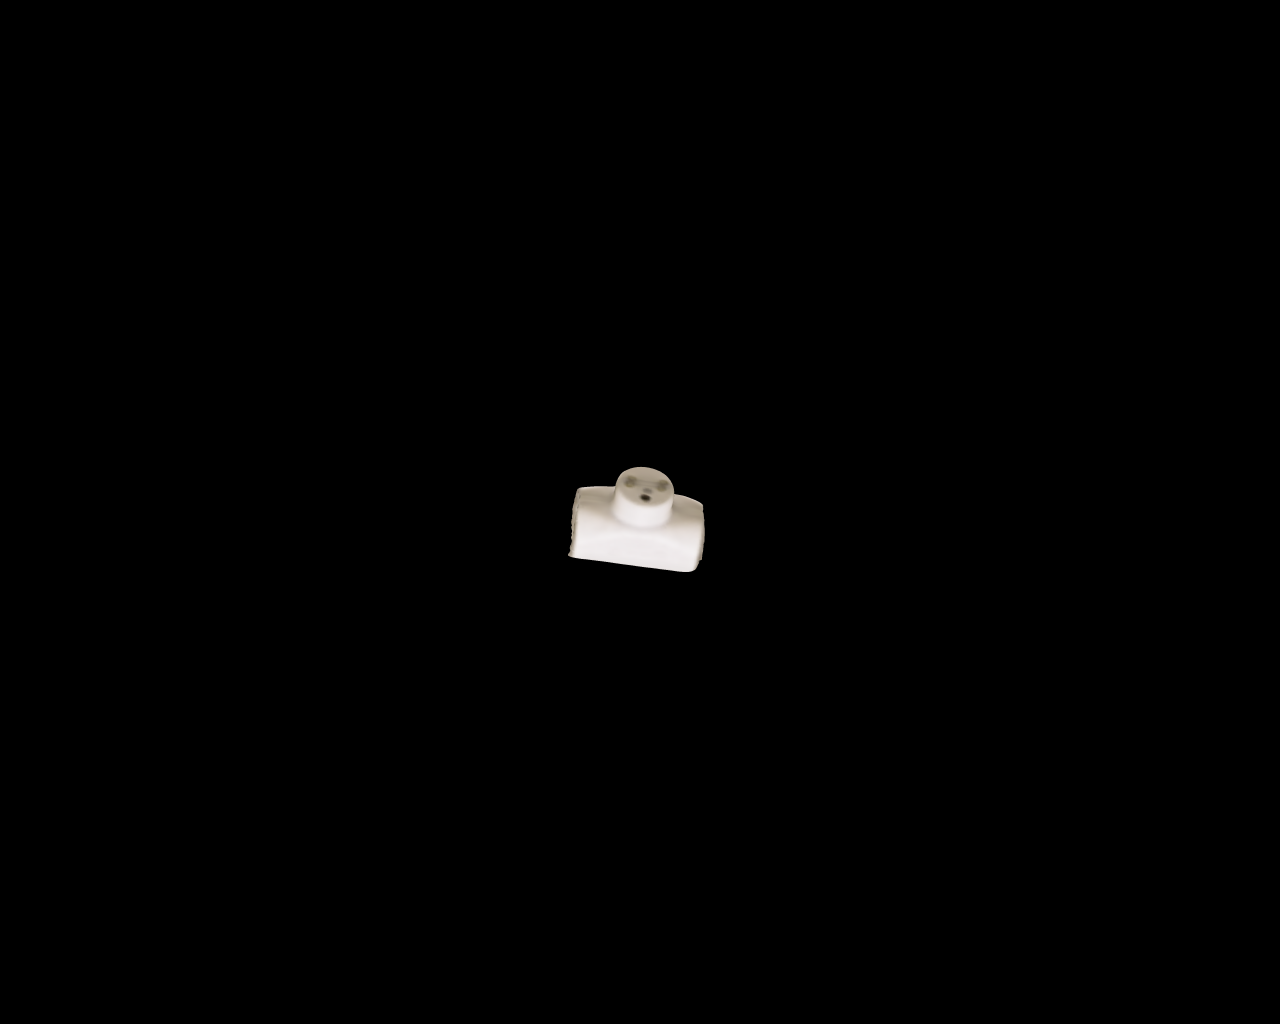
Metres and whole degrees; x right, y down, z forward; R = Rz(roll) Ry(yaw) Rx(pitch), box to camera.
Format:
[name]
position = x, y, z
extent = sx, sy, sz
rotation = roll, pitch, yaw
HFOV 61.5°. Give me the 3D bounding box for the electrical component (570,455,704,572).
[electrical component]
position = 0.001, -0.003, 0.650
extent = 0.077, 0.079, 0.044
rotation = 7, 40, -6
